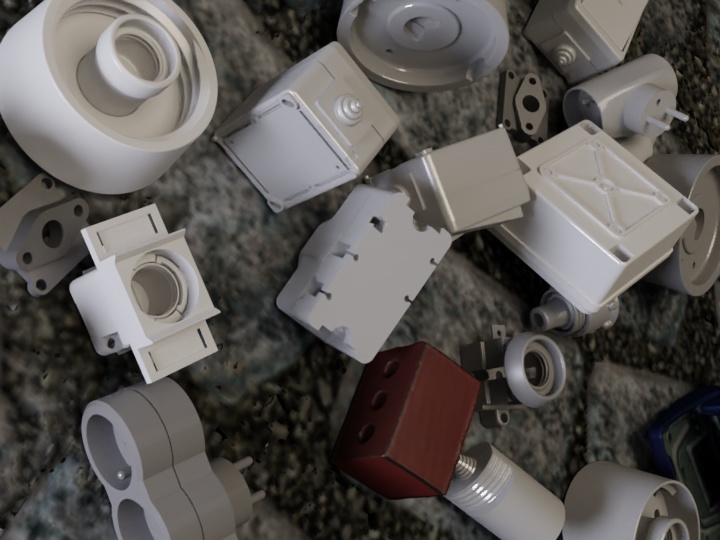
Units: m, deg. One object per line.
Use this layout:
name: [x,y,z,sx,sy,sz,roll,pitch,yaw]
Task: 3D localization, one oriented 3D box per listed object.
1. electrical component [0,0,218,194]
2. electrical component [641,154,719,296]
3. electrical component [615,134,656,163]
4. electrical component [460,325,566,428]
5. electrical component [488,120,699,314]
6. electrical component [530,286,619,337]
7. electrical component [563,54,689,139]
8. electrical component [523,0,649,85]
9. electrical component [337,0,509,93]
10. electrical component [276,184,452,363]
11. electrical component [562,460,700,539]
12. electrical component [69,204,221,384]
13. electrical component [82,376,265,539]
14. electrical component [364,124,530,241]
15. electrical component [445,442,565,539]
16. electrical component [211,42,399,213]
electrical component: [-0.124,-0.100,0.553,0.108,0.060,0.108,17,61,-35]
electrical component: [0.240,-0.038,0.827,0.108,0.060,0.108,-19,115,-48]
electrical component: [0.202,-0.091,0.831,0.081,0.043,0.043,-42,105,-38]
electrical component: [0.099,0.067,0.697,0.048,0.055,0.066,5,75,-38]
electrical component: [0.158,-0.039,0.743,0.109,0.056,0.109,44,47,19]
electrical component: [0.147,0.027,0.755,0.062,0.048,0.048,-17,89,-33]
electrical component: [0.205,-0.121,0.794,0.077,0.079,0.044,-26,130,-23]
electrical component: [0.175,-0.193,0.827,0.062,0.061,0.096,42,55,-22]
electrical component: [0.041,-0.169,0.686,0.108,0.108,0.060,23,58,-32]
electrical component: [0.000,0.000,0.624,0.050,0.056,0.089,39,82,-27]
electrical component: [0.191,0.186,0.748,0.099,0.064,0.099,-1,91,-44]
electrical component: [-0.111,0.014,0.538,0.042,0.064,0.081,-25,94,-41]
electrical component: [-0.080,0.118,0.541,0.074,0.052,0.138,-21,91,-41]
electrical component: [0.053,-0.047,0.687,0.096,0.062,0.061,-23,93,-40]
electrical component: [0.086,0.140,0.674,0.081,0.043,0.043,40,56,-24]
electrical component: [-0.025,-0.084,0.612,0.061,0.096,0.061,49,53,-18]
